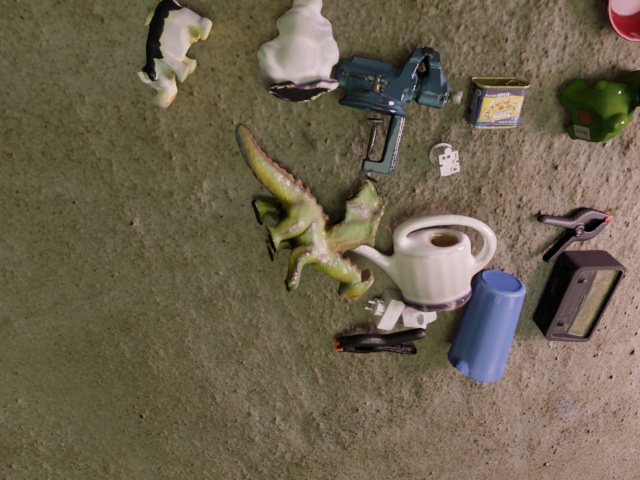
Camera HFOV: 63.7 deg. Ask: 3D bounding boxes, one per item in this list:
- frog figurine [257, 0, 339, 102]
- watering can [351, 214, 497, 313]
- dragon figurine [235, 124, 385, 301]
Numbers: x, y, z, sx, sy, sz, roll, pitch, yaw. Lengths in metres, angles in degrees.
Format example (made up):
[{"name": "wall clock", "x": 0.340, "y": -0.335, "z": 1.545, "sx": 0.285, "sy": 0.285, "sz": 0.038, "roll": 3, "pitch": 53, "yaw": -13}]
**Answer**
[{"name": "frog figurine", "x": -0.038, "y": -0.316, "z": 0.854, "sx": 0.137, "sy": 0.122, "sz": 0.160, "roll": -6, "pitch": 85, "yaw": 4}, {"name": "watering can", "x": 0.197, "y": 0.051, "z": 1.095, "sx": 0.347, "sy": 0.106, "sz": 0.220, "roll": -7, "pitch": 119, "yaw": 8}, {"name": "dragon figurine", "x": 0.003, "y": -0.050, "z": 0.997, "sx": 0.243, "sy": 0.123, "sz": 0.405, "roll": -18, "pitch": 108, "yaw": -9}]
